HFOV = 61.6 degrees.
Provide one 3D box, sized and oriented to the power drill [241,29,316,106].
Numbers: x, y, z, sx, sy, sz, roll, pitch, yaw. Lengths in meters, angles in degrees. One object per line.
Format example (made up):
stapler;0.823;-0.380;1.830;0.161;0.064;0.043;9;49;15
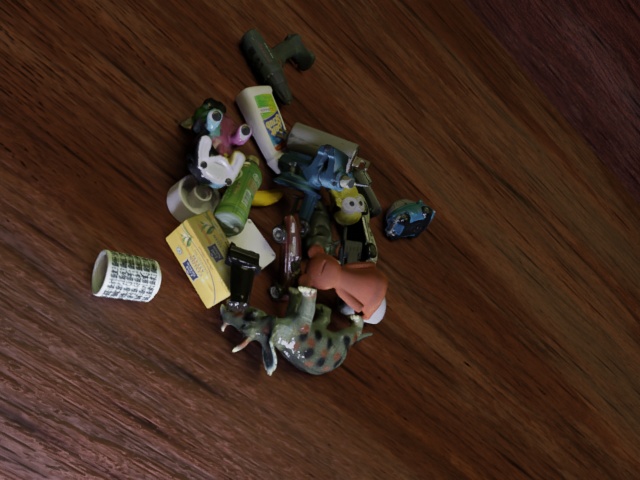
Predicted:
power drill;-0.105;-0.493;1.513;0.232;0.086;0.207;52;51;-1

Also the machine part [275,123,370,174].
machine part;0.008;-0.226;1.317;0.243;0.079;0.079;20;47;8

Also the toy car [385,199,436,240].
toy car;0.247;-0.066;1.569;0.161;0.109;0.103;-11;51;-34

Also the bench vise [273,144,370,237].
bench vise;-0.026;-0.104;1.251;0.128;0.224;0.240;16;95;-64

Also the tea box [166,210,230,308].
tea box;-0.223;0.039;1.074;0.068;0.098;0.169;-31;88;-48

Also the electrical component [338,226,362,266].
electrical component;0.073;0.029;1.331;0.048;0.074;0.119;10;63;-8

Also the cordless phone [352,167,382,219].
cordless phone;0.126;-0.134;1.513;0.146;0.089;0.184;60;22;-1

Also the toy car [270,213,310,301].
toy car;-0.062;0.041;1.177;0.089;0.053;0.202;-16;120;-44

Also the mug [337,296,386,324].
mug;0.097;0.144;1.314;0.107;0.081;0.109;12;67;-27

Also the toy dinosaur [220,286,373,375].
toy dinosaur;-0.019;0.217;1.147;0.404;0.131;0.192;33;72;-36

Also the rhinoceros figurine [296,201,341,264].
rhinoceros figurine;-0.003;-0.004;1.323;0.112;0.073;0.190;24;50;-44

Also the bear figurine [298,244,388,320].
bear figurine;0.048;0.095;1.213;0.196;0.132;0.120;16;71;-3

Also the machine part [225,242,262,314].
machine part;-0.150;0.073;1.024;0.084;0.039;0.139;30;47;-31

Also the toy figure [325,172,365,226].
toy figure;0.056;-0.122;1.358;0.082;0.089;0.180;-16;65;-12

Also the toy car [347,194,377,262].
toy car;0.099;-0.022;1.400;0.056;0.074;0.201;5;72;-61

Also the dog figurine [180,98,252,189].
dog figurine;-0.242;-0.214;1.166;0.108;0.219;0.191;16;94;-32
